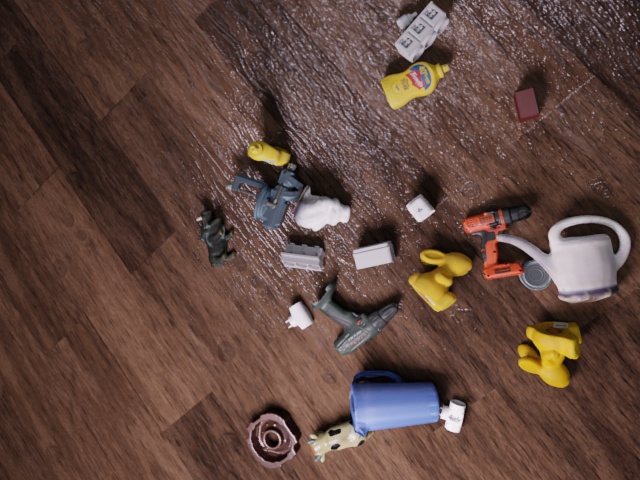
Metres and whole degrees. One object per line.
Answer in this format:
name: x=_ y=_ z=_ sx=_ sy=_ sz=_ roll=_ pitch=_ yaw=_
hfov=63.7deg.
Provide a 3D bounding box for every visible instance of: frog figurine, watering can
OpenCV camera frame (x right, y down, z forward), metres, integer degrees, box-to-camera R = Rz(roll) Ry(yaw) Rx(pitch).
frog figurine: x=0.005 y=-0.078 z=1.552 sx=0.160 sy=0.125 sz=0.134 roll=29 pitch=132 yaw=6
watering can: x=0.641 y=0.055 z=1.340 sx=0.348 sy=0.103 sz=0.225 roll=-8 pitch=86 yaw=-1
